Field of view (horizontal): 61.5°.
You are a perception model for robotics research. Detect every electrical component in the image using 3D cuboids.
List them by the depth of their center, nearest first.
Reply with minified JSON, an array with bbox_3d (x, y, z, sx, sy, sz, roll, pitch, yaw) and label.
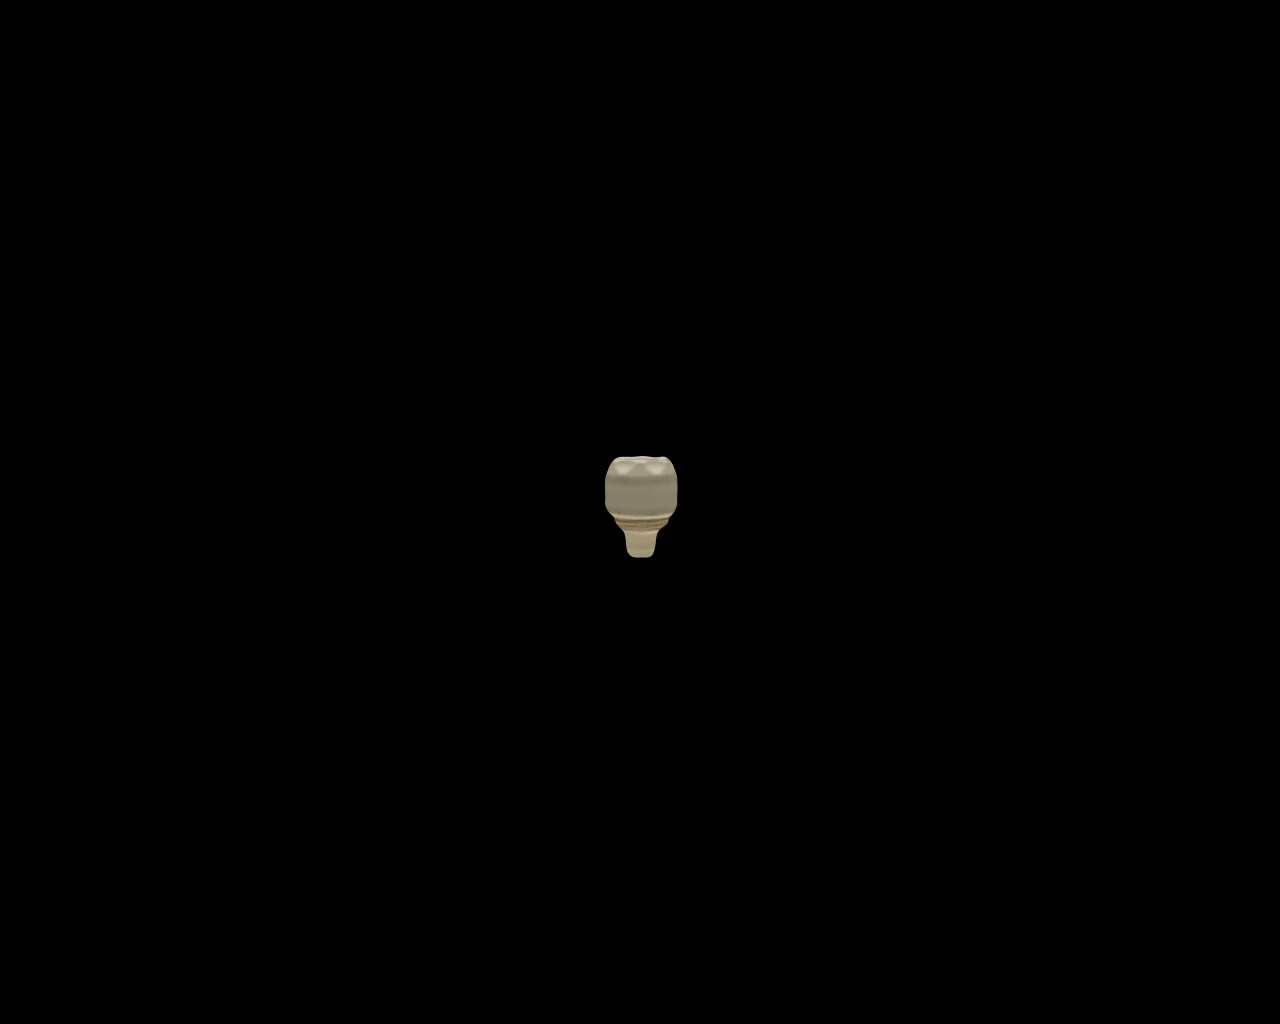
[{"bbox_3d":[0.001,-0.003,0.650,0.043,0.062,0.043,0,7,0],"label":"electrical component"}]
